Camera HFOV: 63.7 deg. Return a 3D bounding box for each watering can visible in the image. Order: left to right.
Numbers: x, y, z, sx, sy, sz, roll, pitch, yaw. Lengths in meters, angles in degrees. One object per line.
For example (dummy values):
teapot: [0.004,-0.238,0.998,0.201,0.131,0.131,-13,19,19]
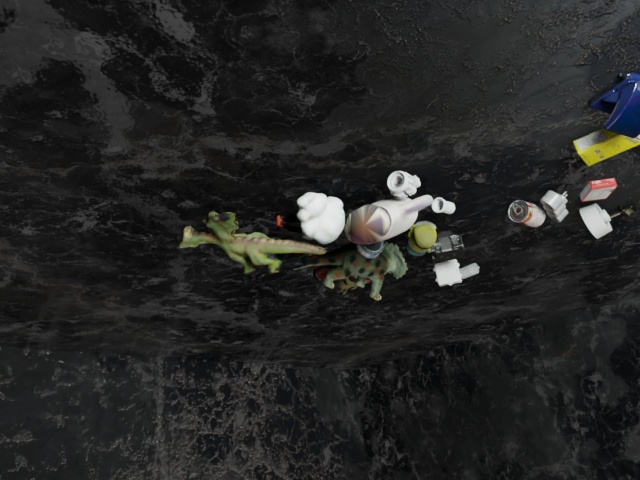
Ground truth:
watering can: [0.154,-0.043,1.436,0.226,0.104,0.343,-17,173,-45]

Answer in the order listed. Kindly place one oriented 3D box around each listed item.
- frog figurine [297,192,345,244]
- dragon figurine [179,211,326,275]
frog figurine: [0.004,-0.068,1.358,0.139,0.124,0.156,-36,152,-18]
dragon figurine: [-0.209,-0.005,1.403,0.408,0.124,0.239,-7,152,29]
